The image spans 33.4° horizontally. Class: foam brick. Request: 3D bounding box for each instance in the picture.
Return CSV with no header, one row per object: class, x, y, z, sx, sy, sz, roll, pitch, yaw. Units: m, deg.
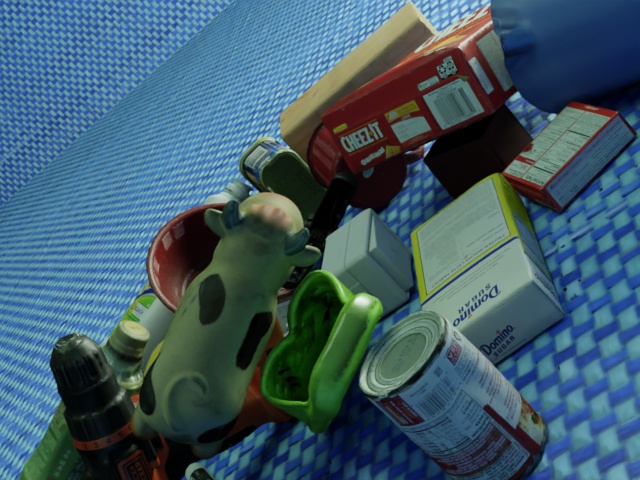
foam brick,0.142,-0.079,0.955,0.078,0.051,0.053,-19,31,51

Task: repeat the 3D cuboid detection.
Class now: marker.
marker,-0.087,0.210,0.881,0.020,0.020,0.121,-49,20,-11

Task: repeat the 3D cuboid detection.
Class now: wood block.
wood block,0.059,-0.168,1.237,0.206,0.090,0.090,-39,21,15

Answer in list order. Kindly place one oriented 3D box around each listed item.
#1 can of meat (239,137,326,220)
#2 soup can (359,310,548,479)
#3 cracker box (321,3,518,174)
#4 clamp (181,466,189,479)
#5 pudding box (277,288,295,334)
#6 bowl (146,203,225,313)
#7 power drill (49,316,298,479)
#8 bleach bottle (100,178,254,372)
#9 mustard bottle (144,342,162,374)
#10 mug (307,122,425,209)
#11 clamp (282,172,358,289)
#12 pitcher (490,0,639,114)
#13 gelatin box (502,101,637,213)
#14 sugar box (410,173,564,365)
can of meat,-0.035,-0.063,1.201,0.057,0.102,0.084,-46,22,-3
soup can,0.081,0.100,0.648,0.069,0.102,0.068,-38,21,17
cracker box,0.124,-0.156,0.987,0.164,0.072,0.213,-22,14,42
clamp,-0.209,0.279,0.961,0.165,0.036,0.209,-18,34,59
pudding box,-0.055,0.072,0.996,0.113,0.039,0.090,-21,7,-28
bowl,-0.099,0.039,1.112,0.055,0.162,0.162,97,-162,-52
power drill,-0.110,0.123,0.847,0.187,0.184,0.057,-30,25,-30
bleach bottle,-0.154,0.042,1.211,0.251,0.068,0.103,-59,22,-7
mustard bottle,-0.133,0.137,1.060,0.096,0.058,0.192,-45,20,-2
mug,0.052,-0.083,1.107,0.117,0.093,0.081,-11,22,-12
clamp,-0.007,0.001,1.042,0.120,0.039,0.171,-52,-5,-9
pitcher,0.271,-0.197,0.847,0.243,0.144,0.149,-15,47,48
gelatin box,0.197,-0.067,0.855,0.089,0.030,0.073,-46,21,-1
sugar box,0.121,0.024,0.805,0.093,0.048,0.176,-38,24,20
